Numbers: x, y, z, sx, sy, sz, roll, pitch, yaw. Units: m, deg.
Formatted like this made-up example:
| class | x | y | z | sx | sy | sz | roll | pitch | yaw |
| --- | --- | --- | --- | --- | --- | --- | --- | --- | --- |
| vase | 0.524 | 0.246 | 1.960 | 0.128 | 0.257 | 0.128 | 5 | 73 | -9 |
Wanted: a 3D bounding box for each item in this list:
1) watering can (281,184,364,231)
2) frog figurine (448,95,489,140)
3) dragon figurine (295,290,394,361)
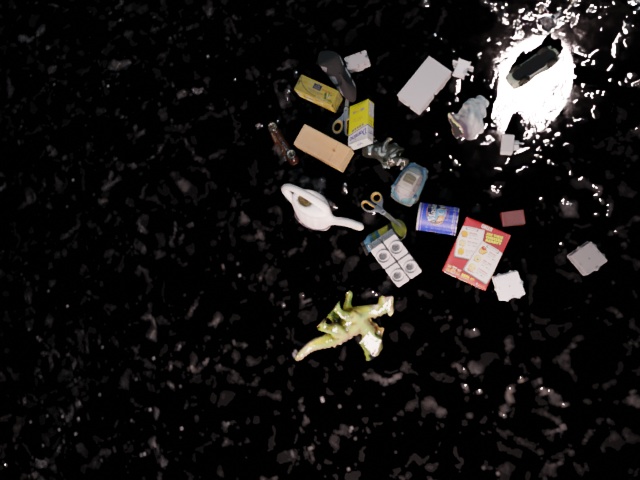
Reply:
| class | x | y | z | sx | sy | sz | roll | pitch | yaw |
| --- | --- | --- | --- | --- | --- | --- | --- | --- | --- |
| watering can | 0.006 | -0.096 | 1.899 | 0.349 | 0.221 | 0.105 | 31 | 75 | 14 |
| frog figurine | 0.558 | -0.445 | 1.867 | 0.159 | 0.124 | 0.135 | -33 | 112 | -1 |
| dragon figurine | 0.119 | 0.347 | 1.891 | 0.243 | 0.122 | 0.409 | 38 | 95 | 5 |
